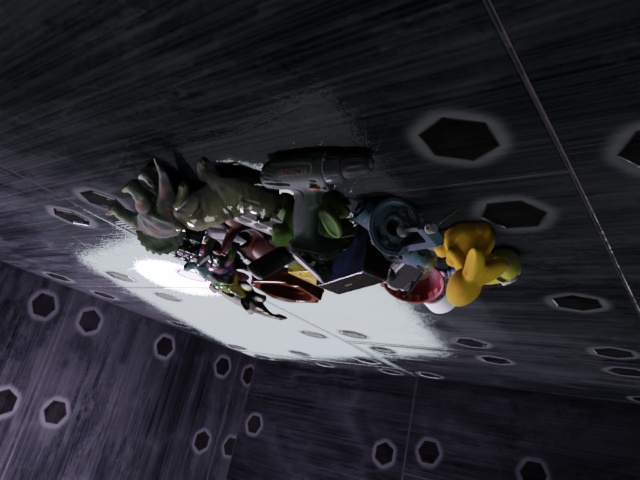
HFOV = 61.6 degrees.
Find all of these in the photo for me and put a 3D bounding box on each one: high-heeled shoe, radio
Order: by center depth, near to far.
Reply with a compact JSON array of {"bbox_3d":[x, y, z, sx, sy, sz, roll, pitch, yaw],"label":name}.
[{"bbox_3d":[0.082,0.049,1.316,0.073,0.131,0.230,22,157,-24],"label":"radio"},{"bbox_3d":[-0.175,-0.026,1.406,0.249,0.086,0.145,-6,127,8],"label":"high-heeled shoe"}]

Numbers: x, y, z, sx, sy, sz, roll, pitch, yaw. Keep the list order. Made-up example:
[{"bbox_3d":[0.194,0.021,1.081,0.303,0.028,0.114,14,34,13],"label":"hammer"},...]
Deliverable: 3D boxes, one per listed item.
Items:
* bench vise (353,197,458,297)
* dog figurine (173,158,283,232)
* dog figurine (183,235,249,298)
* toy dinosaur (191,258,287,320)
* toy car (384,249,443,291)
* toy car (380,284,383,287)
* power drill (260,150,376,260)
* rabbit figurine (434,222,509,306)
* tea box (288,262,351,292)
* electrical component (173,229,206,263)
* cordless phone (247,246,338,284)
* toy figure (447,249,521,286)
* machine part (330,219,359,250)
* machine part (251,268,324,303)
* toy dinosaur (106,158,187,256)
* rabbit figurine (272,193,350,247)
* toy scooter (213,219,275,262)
[{"bbox_3d":[0.181,-0.003,1.094,0.223,0.129,0.241,49,162,-13],"label":"bench vise"},{"bbox_3d":[-0.191,-0.062,1.117,0.191,0.172,0.121,25,174,17],"label":"dog figurine"},{"bbox_3d":[-0.278,0.082,1.592,0.192,0.108,0.219,-28,132,31],"label":"dog figurine"},{"bbox_3d":[-0.305,0.141,1.783,0.471,0.105,0.198,33,167,-8],"label":"toy dinosaur"},{"bbox_3d":[0.224,0.058,1.288,0.073,0.056,0.201,24,136,-13],"label":"toy car"},{"bbox_3d":[0.182,0.094,1.491,0.089,0.053,0.202,-3,153,29],"label":"toy car"},{"bbox_3d":[-0.001,-0.068,1.017,0.232,0.086,0.207,8,123,26],"label":"power drill"},{"bbox_3d":[0.321,0.056,1.134,0.122,0.173,0.162,24,161,-17],"label":"rabbit figurine"},{"bbox_3d":[0.007,0.088,1.505,0.169,0.068,0.098,30,156,-37],"label":"tea box"},{"bbox_3d":[-0.349,-0.007,1.458,0.058,0.115,0.134,19,161,-21],"label":"electrical component"},{"bbox_3d":[-0.061,0.059,1.203,0.147,0.184,0.088,43,132,15],"label":"cordless phone"},{"bbox_3d":[0.381,0.068,1.257,0.089,0.082,0.180,28,158,-38],"label":"toy figure"},{"bbox_3d":[-0.003,-0.004,1.304,0.243,0.079,0.079,-8,151,45],"label":"machine part"},{"bbox_3d":[-0.099,0.128,1.702,0.202,0.087,0.200,-3,154,34],"label":"machine part"},{"bbox_3d":[-0.370,-0.063,1.245,0.192,0.131,0.405,40,158,-18],"label":"toy dinosaur"},{"bbox_3d":[-0.021,-0.054,1.142,0.159,0.121,0.170,20,145,1],"label":"rabbit figurine"},{"bbox_3d":[-0.185,0.007,1.329,0.183,0.135,0.075,42,176,-27],"label":"toy scooter"}]
